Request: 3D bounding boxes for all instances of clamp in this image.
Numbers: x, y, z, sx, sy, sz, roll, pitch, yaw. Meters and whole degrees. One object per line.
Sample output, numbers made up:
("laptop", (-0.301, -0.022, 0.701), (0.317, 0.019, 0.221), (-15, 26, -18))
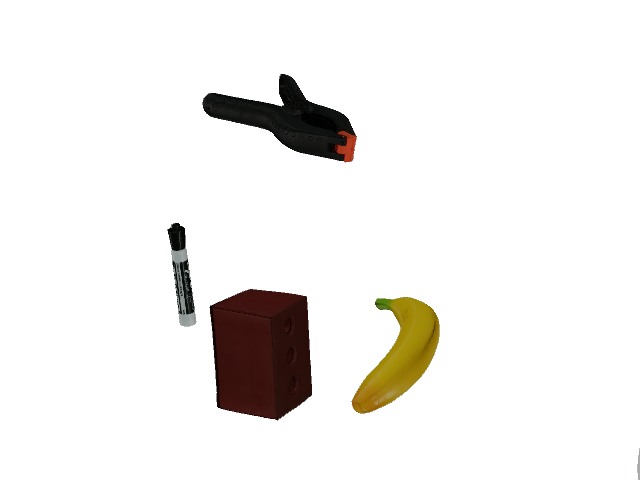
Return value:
("clamp", (-0.037, -0.124, 1.089), (0.120, 0.039, 0.172), (-21, 38, -29))

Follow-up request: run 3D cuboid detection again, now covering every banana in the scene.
("banana", (0.076, 0.100, 0.993), (0.070, 0.037, 0.197), (-22, 17, 19))

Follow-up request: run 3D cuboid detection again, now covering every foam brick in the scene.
("foam brick", (-0.041, 0.079, 0.759), (0.051, 0.078, 0.052), (5, 16, 30))

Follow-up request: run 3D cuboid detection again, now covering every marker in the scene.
("marker", (-0.154, 0.038, 1.184), (0.020, 0.121, 0.020), (-4, 23, 1))

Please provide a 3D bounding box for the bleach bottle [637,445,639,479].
("bleach bottle", (0.281, 0.094, 0.693), (0.103, 0.068, 0.250), (12, 24, 25))
